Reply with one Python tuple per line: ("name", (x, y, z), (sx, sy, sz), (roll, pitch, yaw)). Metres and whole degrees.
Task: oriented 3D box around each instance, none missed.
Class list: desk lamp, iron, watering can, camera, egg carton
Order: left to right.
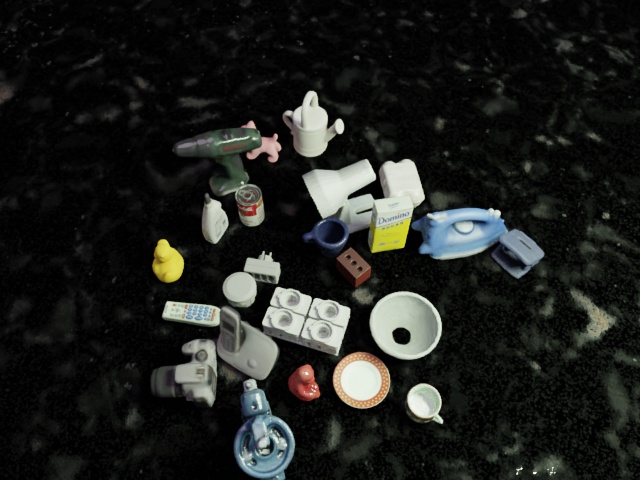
("camera", (-0.302, 0.295, 1.272), (0.137, 0.101, 0.143), (-2, 58, -2))
("watering can", (-0.020, -0.334, 1.611), (0.173, 0.194, 0.101), (0, 58, -1))
("desk lamp", (0.060, -0.112, 1.463), (0.203, 0.214, 0.117), (-18, 60, -11))
("egg carton", (0.222, -0.155, 1.577), (0.107, 0.069, 0.150), (-8, 59, -6))
("iron", (0.373, -0.039, 1.465), (0.258, 0.141, 0.118), (-8, 59, -6))

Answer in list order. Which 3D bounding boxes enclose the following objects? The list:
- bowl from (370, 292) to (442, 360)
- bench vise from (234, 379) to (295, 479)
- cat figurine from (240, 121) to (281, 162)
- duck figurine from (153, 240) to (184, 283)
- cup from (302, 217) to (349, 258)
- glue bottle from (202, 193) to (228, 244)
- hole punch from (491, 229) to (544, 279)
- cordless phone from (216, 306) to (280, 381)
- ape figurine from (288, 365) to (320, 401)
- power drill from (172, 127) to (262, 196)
("bowl", (0.197, 0.211, 1.347), (0.167, 0.075, 0.167), (0, 58, 0))
("bench vise", (-0.133, 0.380, 1.151), (0.122, 0.220, 0.207), (-30, 63, -18))
("cat figurine", (-0.179, -0.286, 1.623), (0.127, 0.118, 0.067), (5, 58, 3))
("duck figurine", (-0.386, 0.048, 1.432), (0.077, 0.086, 0.104), (-12, 59, -8))
("cup", (0.013, 0.005, 1.460), (0.118, 0.095, 0.091), (-9, 59, -6))
("glue bottle", (-0.273, -0.065, 1.452), (0.037, 0.173, 0.078), (23, 61, 13))
("hole punch", (0.507, 0.023, 1.458), (0.101, 0.091, 0.108), (-35, 65, -20))
("cordless phone", (-0.164, 0.223, 1.269), (0.147, 0.185, 0.094), (25, 61, 14))
("ape figurine", (-0.034, 0.311, 1.271), (0.076, 0.092, 0.078), (12, 59, 7))
("power drill", (-0.262, -0.212, 1.523), (0.230, 0.208, 0.075), (-22, 61, -13))
